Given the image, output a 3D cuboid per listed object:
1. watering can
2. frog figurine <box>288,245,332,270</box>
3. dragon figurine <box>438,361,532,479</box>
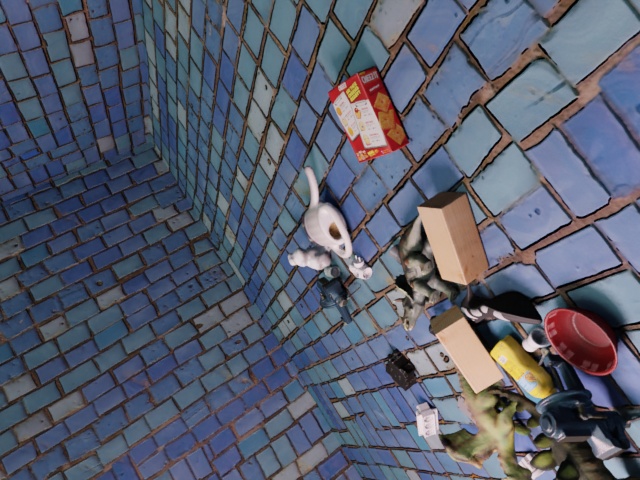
[{"bbox_3d":[0.005,-0.091,1.803,0.346,0.105,0.223,63,157,-6],"label":"watering can"},{"bbox_3d":[-0.039,0.073,2.008,0.139,0.161,0.120,36,147,43],"label":"frog figurine"},{"bbox_3d":[0.438,0.507,1.442,0.416,0.245,0.119,43,155,31],"label":"dragon figurine"}]
